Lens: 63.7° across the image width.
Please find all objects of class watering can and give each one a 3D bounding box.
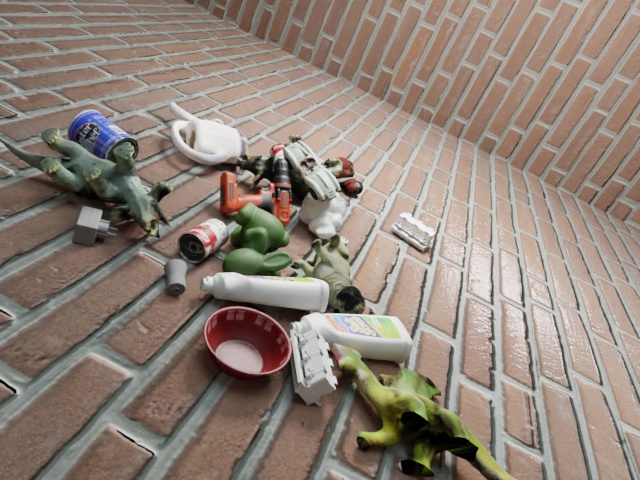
[{"bbox_3d":[-0.340,-0.318,1.546,0.224,0.102,0.355,8,33,-30],"label":"watering can"}]

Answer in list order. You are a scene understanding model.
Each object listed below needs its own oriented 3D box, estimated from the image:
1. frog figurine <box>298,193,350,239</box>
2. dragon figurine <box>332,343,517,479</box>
[{"bbox_3d":[0.004,-0.071,1.401,0.137,0.120,0.163,-2,31,19],"label":"frog figurine"},{"bbox_3d":[0.196,0.309,0.935,0.410,0.120,0.246,28,20,-1],"label":"dragon figurine"}]
